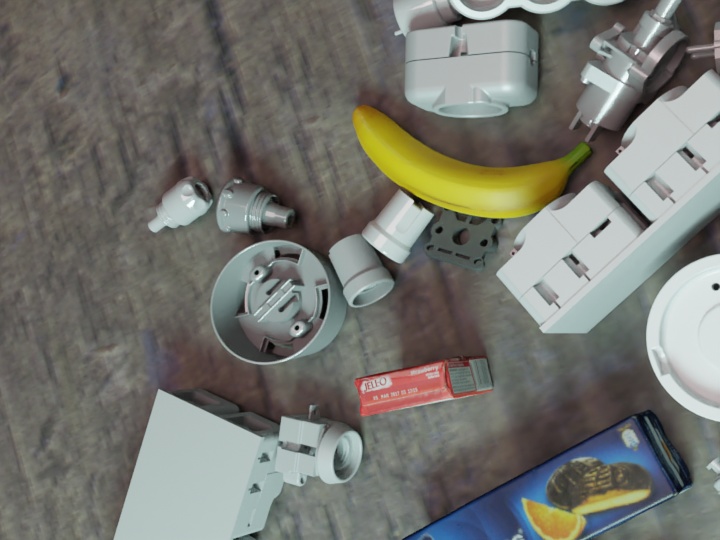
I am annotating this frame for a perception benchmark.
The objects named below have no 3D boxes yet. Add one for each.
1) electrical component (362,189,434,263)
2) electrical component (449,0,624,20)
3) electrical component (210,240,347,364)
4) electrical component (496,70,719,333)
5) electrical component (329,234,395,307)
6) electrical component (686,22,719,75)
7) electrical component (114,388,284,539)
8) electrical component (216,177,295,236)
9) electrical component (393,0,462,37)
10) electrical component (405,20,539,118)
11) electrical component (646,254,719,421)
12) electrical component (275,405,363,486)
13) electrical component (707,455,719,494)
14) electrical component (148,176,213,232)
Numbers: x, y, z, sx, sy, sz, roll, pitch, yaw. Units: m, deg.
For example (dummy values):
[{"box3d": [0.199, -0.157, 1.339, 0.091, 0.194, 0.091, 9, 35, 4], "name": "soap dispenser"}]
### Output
[{"box3d": [0.030, -0.035, 0.835, 0.040, 0.040, 0.046, 41, 99, 23], "name": "electrical component"}, {"box3d": [0.131, -0.222, 0.780, 0.138, 0.073, 0.052, -5, 120, 7], "name": "electrical component"}, {"box3d": [-0.063, 0.026, 0.864, 0.099, 0.064, 0.099, -2, 86, 27], "name": "electrical component"}, {"box3d": [0.186, -0.042, 0.719, 0.186, 0.105, 0.060, -45, 69, 17], "name": "electrical component"}, {"box3d": [0.000, 0.000, 0.848, 0.040, 0.040, 0.046, -36, 67, 21], "name": "electrical component"}, {"box3d": [0.257, -0.148, 0.712, 0.077, 0.066, 0.047, -2, 86, 27], "name": "electrical component"}, {"box3d": [-0.135, 0.203, 0.892, 0.105, 0.060, 0.186, 20, 96, 26], "name": "electrical component"}, {"box3d": [-0.085, -0.049, 0.891, 0.062, 0.048, 0.048, 14, 94, 20], "name": "electrical component"}, {"box3d": [0.062, -0.205, 0.828, 0.078, 0.040, 0.040, -16, 80, 25], "name": "electrical component"}, {"box3d": [0.083, -0.148, 0.806, 0.095, 0.054, 0.059, 0, 87, 27], "name": "electrical component"}, {"box3d": [0.249, 0.044, 0.708, 0.108, 0.060, 0.108, -2, 87, 27], "name": "electrical component"}, {"box3d": [-0.032, 0.142, 0.853, 0.055, 0.048, 0.066, 8, 90, 35], "name": "electrical component"}, {"box3d": [0.261, 0.156, 0.707, 0.040, 0.040, 0.078, -47, 68, 17], "name": "electrical component"}, {"box3d": [-0.159, -0.053, 0.934, 0.061, 0.035, 0.035, -33, 73, 24], "name": "electrical component"}]
